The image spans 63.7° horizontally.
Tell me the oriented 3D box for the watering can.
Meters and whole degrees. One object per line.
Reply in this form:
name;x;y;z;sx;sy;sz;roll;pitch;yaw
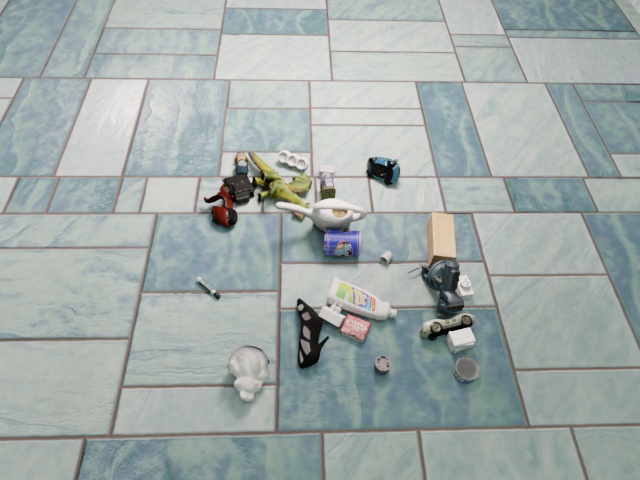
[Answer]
watering can;0.006;-0.101;2.009;0.348;0.221;0.105;3;72;0

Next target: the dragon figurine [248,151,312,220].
dragon figurine;-0.154;-0.250;2.204;0.243;0.119;0.419;-1;50;-25

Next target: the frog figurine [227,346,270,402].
frog figurine;-0.235;0.429;1.661;0.137;0.120;0.163;24;42;-9
